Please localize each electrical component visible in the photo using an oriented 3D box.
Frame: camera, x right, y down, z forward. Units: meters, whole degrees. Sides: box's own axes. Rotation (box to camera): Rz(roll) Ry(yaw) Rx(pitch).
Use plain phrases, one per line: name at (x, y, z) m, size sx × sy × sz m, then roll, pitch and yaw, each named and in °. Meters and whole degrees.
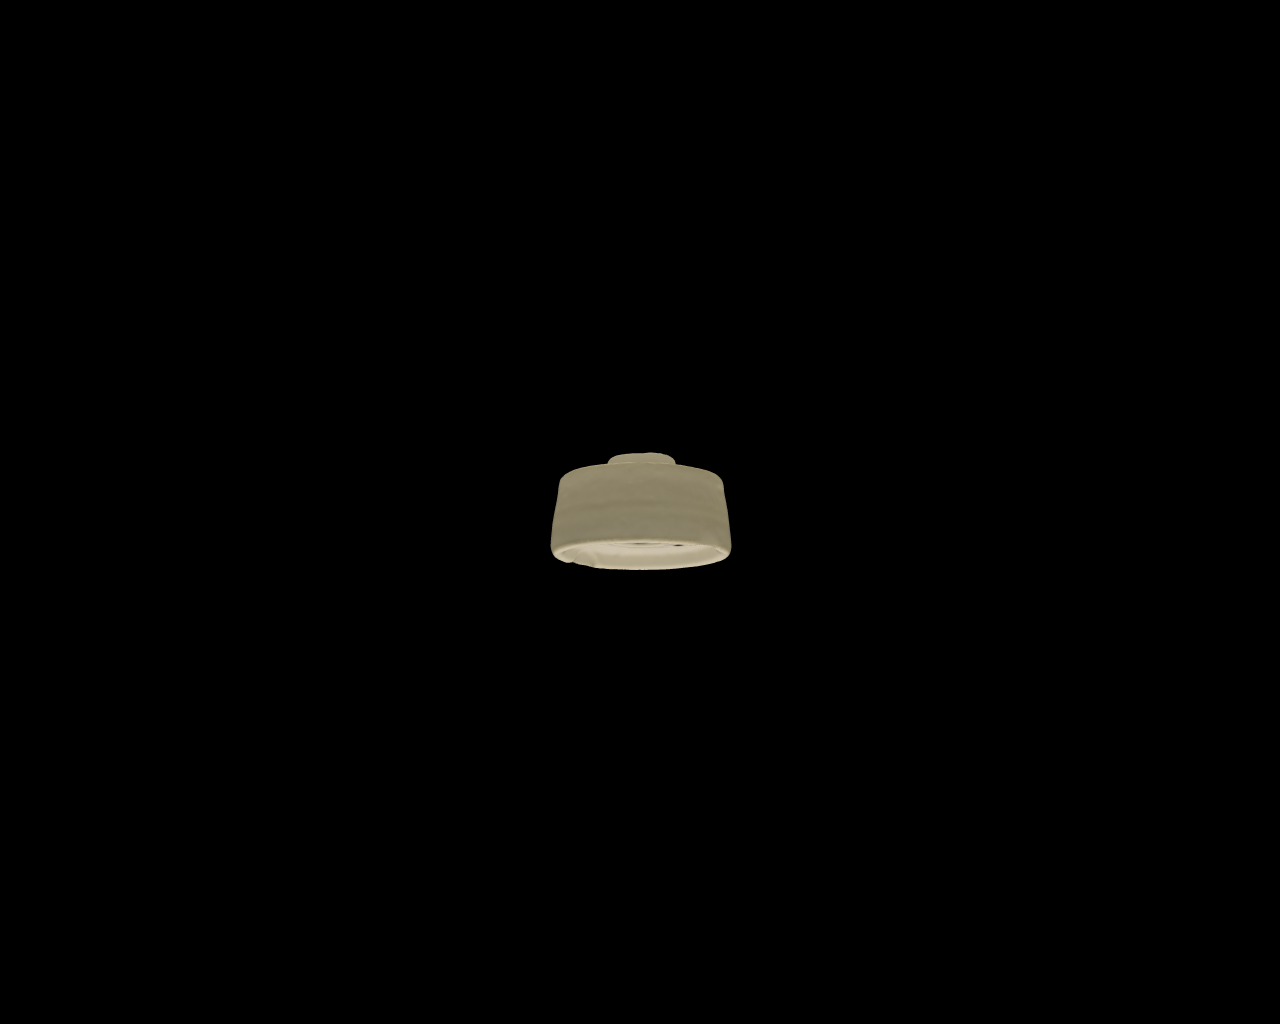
electrical component at (0.001, -0.003, 0.650) m, size 0.108 × 0.060 × 0.108 m, roll 0°, pitch -12°, yaw 0°
